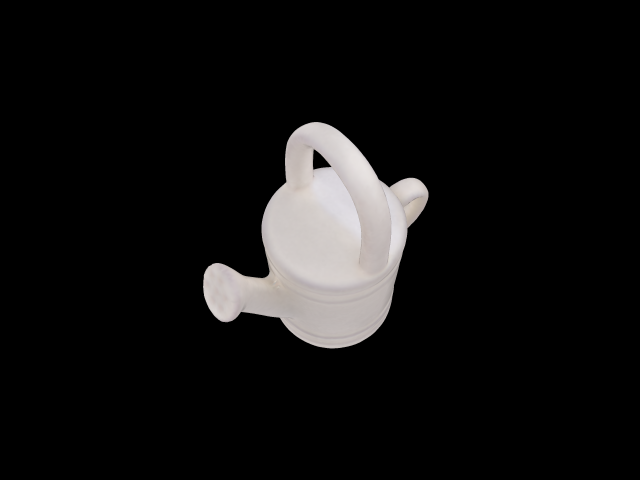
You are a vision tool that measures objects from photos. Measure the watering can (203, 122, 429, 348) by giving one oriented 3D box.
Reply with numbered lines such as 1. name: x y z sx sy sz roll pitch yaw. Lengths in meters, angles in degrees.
1. watering can: 0.005 0.003 0.399 0.100 0.194 0.173 30 65 16
